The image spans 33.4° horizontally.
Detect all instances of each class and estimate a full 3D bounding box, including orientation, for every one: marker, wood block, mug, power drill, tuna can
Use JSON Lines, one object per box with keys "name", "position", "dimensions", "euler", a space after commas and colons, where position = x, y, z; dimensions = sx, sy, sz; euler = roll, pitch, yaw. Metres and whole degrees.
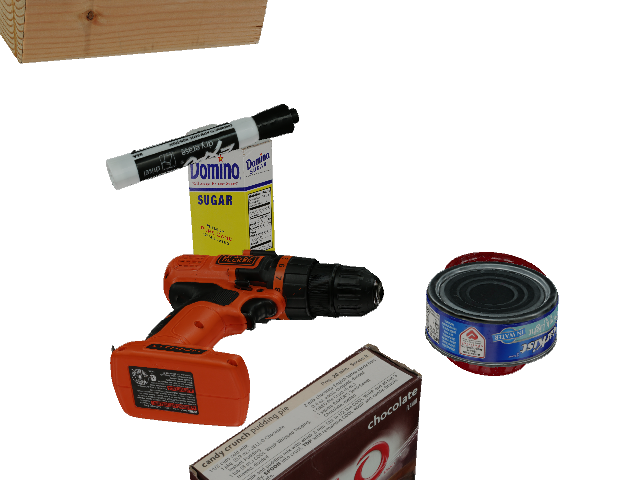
{"name": "marker", "position": [-0.070, -0.058, 0.649], "dimensions": [0.121, 0.020, 0.020], "euler": [-20, 5, -14]}
{"name": "wood block", "position": [-0.150, -0.208, 0.851], "dimensions": [0.205, 0.091, 0.090], "euler": [-11, 44, -32]}
{"name": "mug", "position": [0.152, 0.062, 0.973], "dimensions": [0.093, 0.081, 0.117], "euler": [-1, 30, -7]}
{"name": "power drill", "position": [-0.059, 0.067, 0.808], "dimensions": [0.185, 0.057, 0.187], "euler": [1, 24, 19]}
{"name": "tuna can", "position": [0.111, 0.046, 0.693], "dimensions": [0.086, 0.034, 0.086], "euler": [-2, 25, 1]}

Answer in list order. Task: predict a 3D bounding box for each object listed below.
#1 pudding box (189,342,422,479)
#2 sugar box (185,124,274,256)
{"name": "pudding box", "position": [-0.004, 0.112, 0.484], "dimensions": [0.039, 0.090, 0.113], "euler": [30, 46, 33]}
{"name": "sugar box", "position": [-0.091, -0.023, 1.087], "dimensions": [0.048, 0.176, 0.093], "euler": [-24, 30, -39]}
